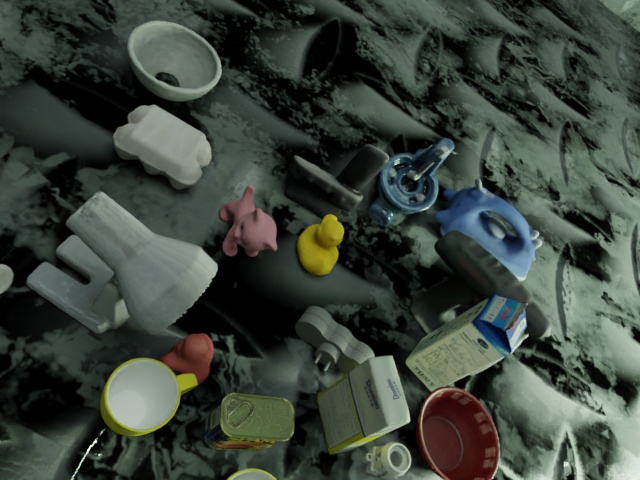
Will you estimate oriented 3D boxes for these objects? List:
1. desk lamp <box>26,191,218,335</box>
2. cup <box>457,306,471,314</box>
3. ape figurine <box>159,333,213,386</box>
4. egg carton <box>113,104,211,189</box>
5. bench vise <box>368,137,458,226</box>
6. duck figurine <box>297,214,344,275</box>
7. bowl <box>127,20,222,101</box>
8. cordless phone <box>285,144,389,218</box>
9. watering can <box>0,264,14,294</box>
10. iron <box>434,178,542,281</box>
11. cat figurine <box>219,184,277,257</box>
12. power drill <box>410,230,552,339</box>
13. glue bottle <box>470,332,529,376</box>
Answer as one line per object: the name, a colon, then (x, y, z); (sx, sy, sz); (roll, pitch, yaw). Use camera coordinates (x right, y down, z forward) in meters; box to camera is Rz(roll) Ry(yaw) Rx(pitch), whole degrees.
desk lamp: (-0.253, 0.041, 0.728); (0.203, 0.213, 0.118); (35, 49, -7)
cup: (0.316, 0.112, 1.102); (0.118, 0.094, 0.092); (26, 51, -14)
ape figurine: (-0.176, 0.157, 0.781); (0.078, 0.092, 0.076); (-5, 64, -33)
egg carton: (-0.256, -0.153, 0.944); (0.150, 0.069, 0.107); (29, 50, -12)
bench vise: (0.188, -0.146, 1.107); (0.122, 0.219, 0.207); (28, 51, -13)
duck figurine: (0.009, 0.004, 0.993); (0.078, 0.086, 0.104); (19, 53, -19)
bowl: (-0.267, -0.308, 1.033); (0.168, 0.074, 0.167); (15, 54, -22)
cordless phone: (0.030, -0.130, 1.025); (0.148, 0.184, 0.094); (27, 51, -14)
watering can: (-0.424, -0.009, 0.669); (0.173, 0.193, 0.101); (33, 50, -9)
iron: (0.370, -0.021, 1.188); (0.258, 0.141, 0.119); (35, 49, -7)
cat figurine: (-0.110, -0.028, 0.921); (0.067, 0.117, 0.127); (4, 59, -29)
power drill: (0.261, 0.104, 0.999); (0.076, 0.208, 0.229); (-29, 78, -40)
glue bottle: (0.320, 0.181, 1.009); (0.037, 0.173, 0.078); (41, 49, -2)
